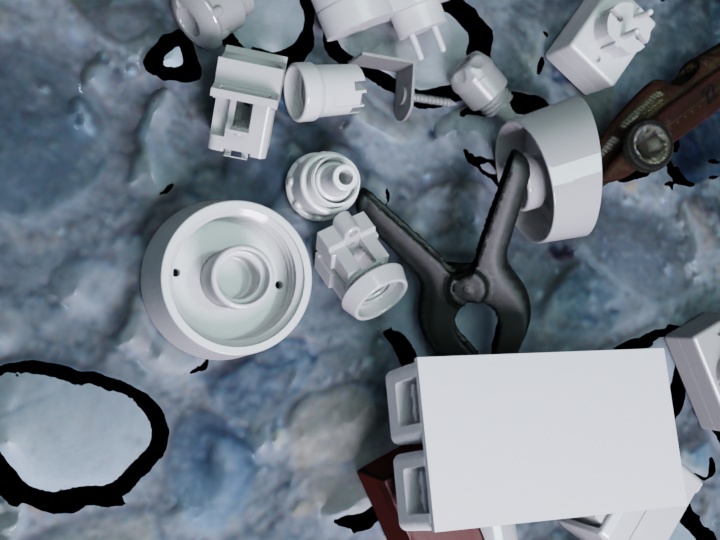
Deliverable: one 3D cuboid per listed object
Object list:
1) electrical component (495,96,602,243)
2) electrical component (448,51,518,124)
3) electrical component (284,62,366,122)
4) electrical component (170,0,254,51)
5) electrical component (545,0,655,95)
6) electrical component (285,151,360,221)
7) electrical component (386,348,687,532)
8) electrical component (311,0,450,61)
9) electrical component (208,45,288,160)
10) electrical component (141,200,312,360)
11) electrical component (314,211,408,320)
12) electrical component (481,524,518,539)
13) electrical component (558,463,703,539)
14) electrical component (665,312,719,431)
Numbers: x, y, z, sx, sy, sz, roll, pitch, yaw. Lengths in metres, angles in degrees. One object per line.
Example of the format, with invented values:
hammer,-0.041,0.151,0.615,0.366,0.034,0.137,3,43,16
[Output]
electrical component,0.139,-0.069,0.767,0.064,0.099,0.099,-15,93,-15
electrical component,0.094,-0.128,0.784,0.061,0.035,0.035,46,73,-16
electrical component,-0.024,-0.123,0.737,0.046,0.040,0.040,-8,91,-26
electrical component,-0.090,-0.179,0.711,0.062,0.048,0.048,-40,102,-25
electrical component,0.189,-0.175,0.799,0.047,0.077,0.065,40,75,-15
electrical component,-0.020,-0.058,0.722,0.048,0.062,0.048,1,88,-21
electrical component,0.115,0.111,0.713,0.186,0.060,0.105,0,77,-22
electrical component,0.038,-0.185,0.755,0.138,0.052,0.073,-24,96,-20
electrical component,-0.074,-0.108,0.699,0.042,0.081,0.063,12,111,-4
electrical component,-0.083,0.005,0.697,0.108,0.060,0.108,1,87,-21
electrical component,0.000,0.000,0.725,0.048,0.066,0.055,-26,64,-20
electrical component,0.097,0.204,0.768,0.044,0.044,0.065,-8,86,-21
electrical component,0.200,0.163,0.797,0.061,0.062,0.096,39,75,-15
electrical component,0.289,0.078,0.827,0.047,0.076,0.083,-26,97,-20
